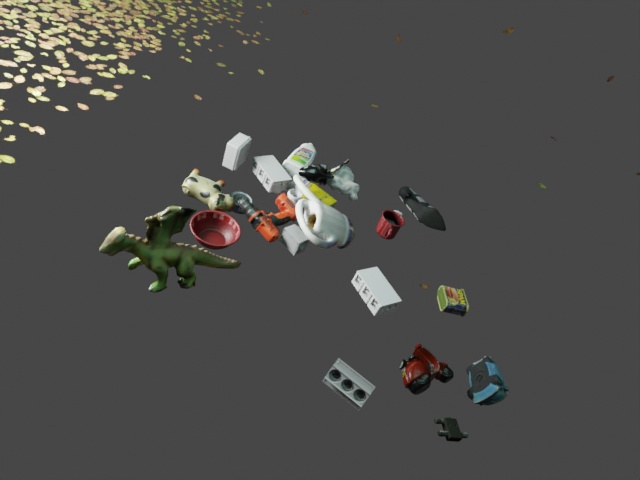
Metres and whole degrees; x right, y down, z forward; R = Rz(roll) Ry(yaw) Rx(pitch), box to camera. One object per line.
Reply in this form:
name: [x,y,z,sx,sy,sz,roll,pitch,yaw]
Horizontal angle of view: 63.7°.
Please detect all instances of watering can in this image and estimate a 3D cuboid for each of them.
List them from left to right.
watering can: [0.006,-0.092,1.823,0.222,0.102,0.356,24,35,-30]

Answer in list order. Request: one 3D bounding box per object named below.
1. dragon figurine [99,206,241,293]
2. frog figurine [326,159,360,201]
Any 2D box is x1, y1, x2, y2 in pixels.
dragon figurine: [-0.395,0.012,1.425,0.412,0.237,0.124,-8,44,-32]
frog figurine: [0.097,-0.228,2.089,0.158,0.121,0.140,63,30,-10]
